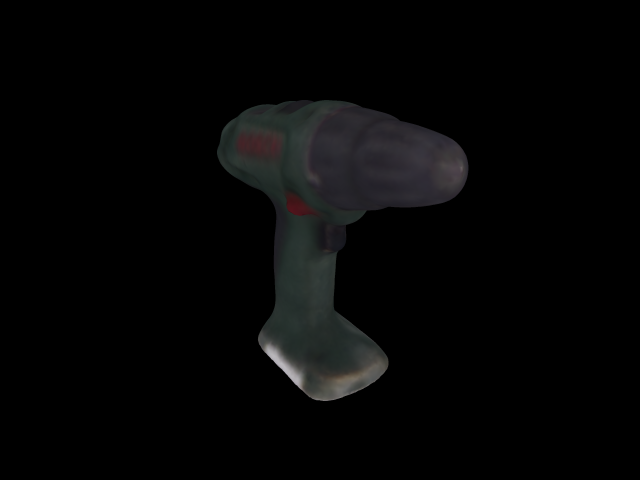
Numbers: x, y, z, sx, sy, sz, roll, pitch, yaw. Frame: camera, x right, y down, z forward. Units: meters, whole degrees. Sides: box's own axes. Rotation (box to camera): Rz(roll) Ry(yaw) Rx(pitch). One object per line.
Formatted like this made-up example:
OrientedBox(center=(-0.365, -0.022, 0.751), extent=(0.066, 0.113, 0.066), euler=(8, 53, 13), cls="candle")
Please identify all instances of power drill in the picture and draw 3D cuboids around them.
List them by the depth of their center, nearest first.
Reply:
OrientedBox(center=(0.004, 0.001, 0.400), extent=(0.076, 0.208, 0.228), euler=(-19, 34, -31), cls="power drill")
